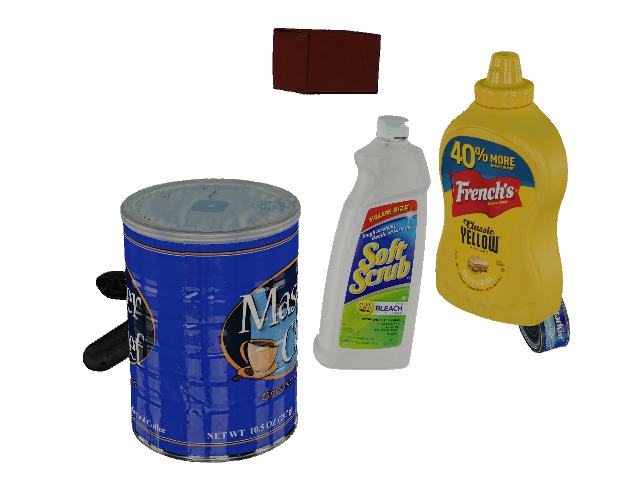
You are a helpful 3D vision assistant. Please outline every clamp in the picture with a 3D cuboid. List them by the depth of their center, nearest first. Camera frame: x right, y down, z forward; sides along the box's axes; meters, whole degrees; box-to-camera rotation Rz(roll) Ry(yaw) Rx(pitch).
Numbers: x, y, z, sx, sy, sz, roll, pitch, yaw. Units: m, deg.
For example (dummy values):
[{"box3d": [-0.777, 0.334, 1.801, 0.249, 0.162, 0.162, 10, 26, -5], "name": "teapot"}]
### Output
[{"box3d": [-0.114, 0.052, 0.863, 0.171, 0.039, 0.120, -14, 38, 14], "name": "clamp"}]

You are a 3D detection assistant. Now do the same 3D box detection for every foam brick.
[{"box3d": [0.005, -0.151, 0.900, 0.078, 0.051, 0.053, -6, 17, -35], "name": "foam brick"}]

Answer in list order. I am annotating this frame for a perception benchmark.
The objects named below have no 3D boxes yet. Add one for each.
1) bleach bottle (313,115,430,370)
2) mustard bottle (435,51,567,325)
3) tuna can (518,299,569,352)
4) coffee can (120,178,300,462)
[{"box3d": [0.052, 0.002, 1.056, 0.102, 0.251, 0.068, 2, 18, -8], "name": "bleach bottle"}, {"box3d": [0.130, -0.039, 0.766, 0.096, 0.192, 0.058, 20, 30, 41], "name": "mustard bottle"}, {"box3d": [0.248, 0.083, 1.206, 0.033, 0.086, 0.086, -15, 2, -8], "name": "tuna can"}, {"box3d": [-0.064, 0.044, 0.632, 0.103, 0.140, 0.103, 1, 19, 0], "name": "coffee can"}]
